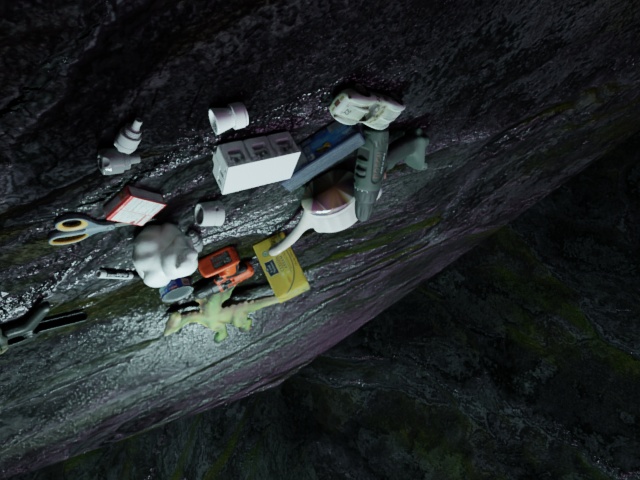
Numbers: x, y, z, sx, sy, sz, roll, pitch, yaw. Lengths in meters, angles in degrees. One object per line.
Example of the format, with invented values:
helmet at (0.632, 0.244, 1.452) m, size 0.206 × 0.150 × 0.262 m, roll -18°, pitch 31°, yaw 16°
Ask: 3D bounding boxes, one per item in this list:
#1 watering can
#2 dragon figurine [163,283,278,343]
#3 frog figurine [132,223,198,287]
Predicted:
watering can at (0.004, -0.066, 1.317) m, size 0.348 × 0.105 × 0.221 m, roll -28°, pitch -21°, yaw -1°
dragon figurine at (-0.282, 0.203, 1.592) m, size 0.413 × 0.124 × 0.237 m, roll -23°, pitch -25°, yaw -16°
frog figurine at (-0.319, 0.036, 1.060) m, size 0.122 × 0.137 × 0.161 m, roll 26°, pitch 2°, yaw -29°
